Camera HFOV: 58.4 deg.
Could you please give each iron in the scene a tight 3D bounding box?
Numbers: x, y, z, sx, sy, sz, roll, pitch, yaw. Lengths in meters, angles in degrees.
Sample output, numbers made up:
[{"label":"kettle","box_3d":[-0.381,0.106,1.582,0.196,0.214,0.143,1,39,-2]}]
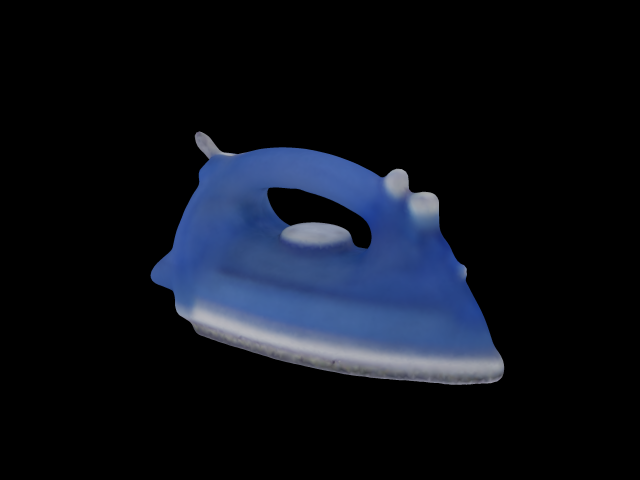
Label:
[{"label":"iron","box_3d":[0.004,0.001,0.400,0.257,0.141,0.119,9,19,29]}]
